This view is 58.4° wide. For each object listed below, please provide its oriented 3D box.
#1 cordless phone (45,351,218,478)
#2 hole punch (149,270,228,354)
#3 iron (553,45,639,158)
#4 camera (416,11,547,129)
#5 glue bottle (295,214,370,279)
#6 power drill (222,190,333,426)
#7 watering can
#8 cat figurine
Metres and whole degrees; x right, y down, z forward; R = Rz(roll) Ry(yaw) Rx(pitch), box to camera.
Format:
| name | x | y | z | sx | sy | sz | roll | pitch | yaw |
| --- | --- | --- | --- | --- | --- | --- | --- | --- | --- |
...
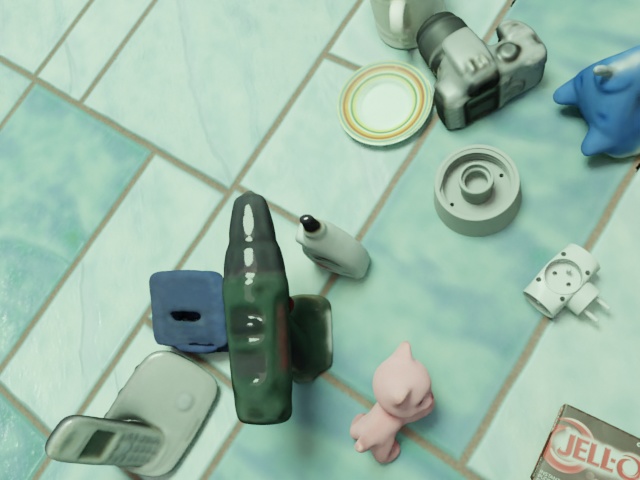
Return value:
| name | x | y | z | sx | sy | sz | roll | pitch | yaw |
| --- | --- | --- | --- | --- | --- | --- | --- | --- | --- |
| cordless phone | -0.212 | 0.196 | 0.657 | 0.094 | 0.185 | 0.148 | 25 | 81 | 22 |
| hole punch | -0.158 | 0.092 | 0.727 | 0.108 | 0.091 | 0.101 | -1 | 72 | 16 |
| iron | 0.405 | -0.195 | 0.633 | 0.258 | 0.142 | 0.118 | -22 | 68 | 8 |
| camera | 0.193 | -0.239 | 0.729 | 0.143 | 0.101 | 0.136 | -29 | 67 | 5 |
| glue bottle | 0.006 | 0.002 | 0.665 | 0.078 | 0.173 | 0.037 | 13 | 77 | 20 |
| power drill | -0.047 | 0.085 | 0.634 | 0.075 | 0.209 | 0.229 | -7 | 71 | 14 |
| watering can | 0.104 | -0.353 | 0.741 | 0.101 | 0.194 | 0.173 | -19 | 68 | 9 |
| cat figurine | 0.078 | 0.177 | 0.618 | 0.067 | 0.118 | 0.128 | 34 | 84 | 23 |
